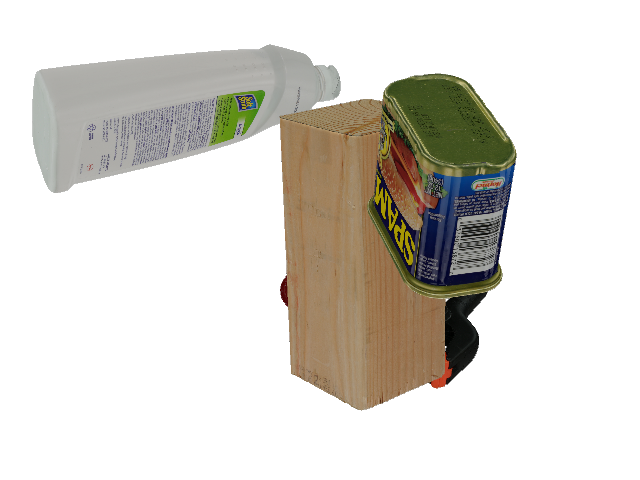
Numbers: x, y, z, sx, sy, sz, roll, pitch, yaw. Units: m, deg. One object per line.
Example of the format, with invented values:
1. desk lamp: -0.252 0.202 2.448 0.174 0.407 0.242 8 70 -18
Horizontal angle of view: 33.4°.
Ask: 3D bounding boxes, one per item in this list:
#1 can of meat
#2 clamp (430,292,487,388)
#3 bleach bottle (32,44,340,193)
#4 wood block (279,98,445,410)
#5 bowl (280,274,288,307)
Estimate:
1. can of meat: 0.066 -0.033 0.591 0.057 0.084 0.102 -7 38 -13
2. clamp: 0.113 0.074 0.987 0.120 0.039 0.171 -7 32 -6
3. bleach bottle: -0.103 -0.108 0.873 0.250 0.068 0.103 -12 -31 -23
4. wood block: 0.034 0.007 0.799 0.090 0.206 0.090 -16 24 -36
5. bowl: 0.036 0.077 1.185 0.162 0.055 0.162 1 28 -1
